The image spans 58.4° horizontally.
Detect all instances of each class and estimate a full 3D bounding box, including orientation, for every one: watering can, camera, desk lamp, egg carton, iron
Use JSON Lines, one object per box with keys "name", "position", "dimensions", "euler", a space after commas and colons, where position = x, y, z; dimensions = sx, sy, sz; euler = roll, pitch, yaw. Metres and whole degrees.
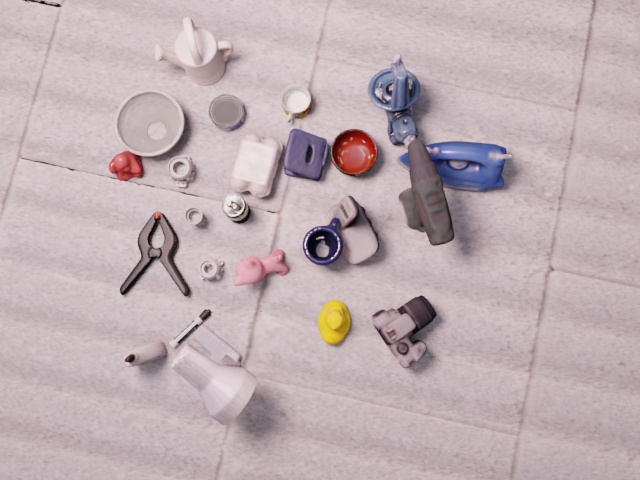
{"name": "watering can", "position": [-0.295, -0.443, 1.340], "dimensions": [0.173, 0.194, 0.101], "euler": [-31, 84, -3]}
{"name": "camera", "position": [0.207, 0.201, 1.311], "dimensions": [0.137, 0.101, 0.143], "euler": [-34, 84, -3]}
{"name": "desk lamp", "position": [-0.234, 0.291, 1.247], "dimensions": [0.203, 0.213, 0.118], "euler": [38, 85, 5]}
{"name": "egg carton", "position": [-0.154, -0.180, 1.372], "dimensions": [0.107, 0.069, 0.150], "euler": [14, 84, 2]}
{"name": "iron", "position": [0.315, -0.190, 1.335], "dimensions": [0.258, 0.141, 0.119], "euler": [5, 83, 1]}

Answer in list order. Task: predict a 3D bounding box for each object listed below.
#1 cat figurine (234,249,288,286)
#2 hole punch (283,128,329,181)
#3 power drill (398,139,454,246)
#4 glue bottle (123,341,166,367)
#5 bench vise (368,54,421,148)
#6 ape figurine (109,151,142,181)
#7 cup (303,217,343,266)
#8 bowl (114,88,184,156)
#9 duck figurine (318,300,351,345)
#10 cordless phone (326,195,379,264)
{"name": "cat figurine", "position": [-0.141, 0.062, 1.320], "dimensions": [0.128, 0.118, 0.067], "euler": [-21, 84, -2]}
{"name": "hole punch", "position": [-0.033, -0.203, 1.363], "dimensions": [0.101, 0.091, 0.109], "euler": [11, 84, 2]}
{"name": "power drill", "position": [0.233, -0.095, 1.291], "dimensions": [0.075, 0.208, 0.230], "euler": [-19, 84, -1]}
{"name": "glue bottle", "position": [-0.400, 0.258, 1.271], "dimensions": [0.078, 0.173, 0.037], "euler": [-26, 84, -2]}
{"name": "bench vise", "position": [0.193, -0.323, 1.311], "dimensions": [0.121, 0.220, 0.207], "euler": [-34, 84, -3]}
{"name": "ape figurine", "position": [-0.465, -0.180, 1.362], "dimensions": [0.078, 0.092, 0.076], "euler": [25, 84, 3]}
{"name": "cup", "position": [0.012, 0.005, 1.338], "dimensions": [0.091, 0.095, 0.118], "euler": [26, 84, 3]}
{"name": "bowl", "position": [-0.402, -0.274, 1.382], "dimensions": [0.167, 0.075, 0.167], "euler": [0, 83, 0]}
{"name": "duck figurine", "position": [0.033, 0.190, 1.321], "dimensions": [0.077, 0.086, 0.105], "euler": [9, 84, 2]}
{"name": "cordless phone", "position": [0.078, -0.027, 1.296], "dimensions": [0.094, 0.185, 0.147], "euler": [-31, 84, -3]}
